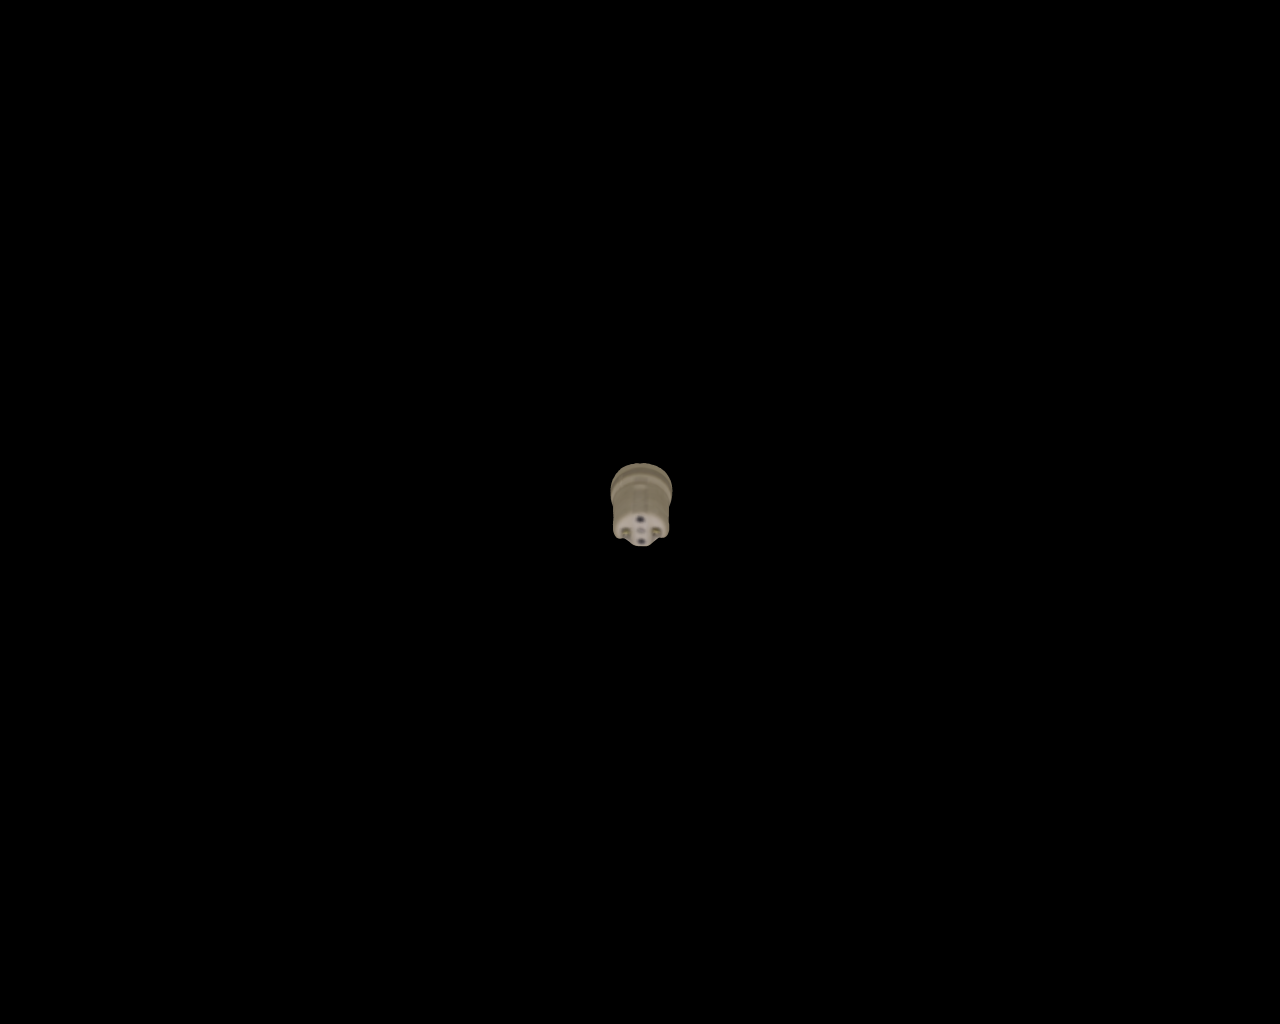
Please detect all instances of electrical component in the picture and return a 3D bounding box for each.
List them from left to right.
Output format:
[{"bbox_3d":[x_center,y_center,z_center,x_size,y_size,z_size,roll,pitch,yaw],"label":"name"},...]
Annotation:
[{"bbox_3d":[0.001,-0.003,0.650,0.040,0.040,0.046,0,37,0],"label":"electrical component"}]
